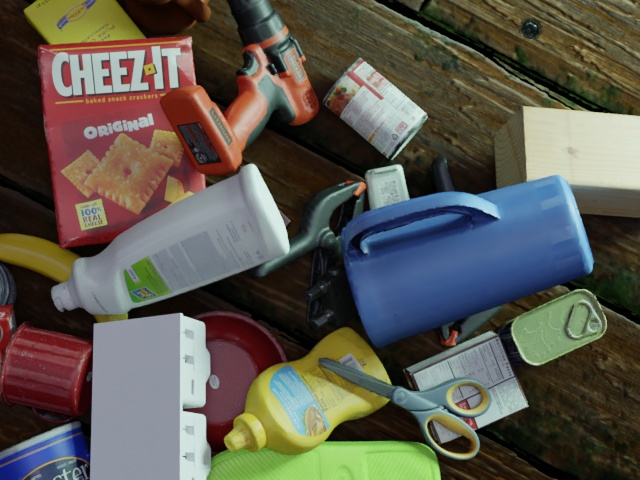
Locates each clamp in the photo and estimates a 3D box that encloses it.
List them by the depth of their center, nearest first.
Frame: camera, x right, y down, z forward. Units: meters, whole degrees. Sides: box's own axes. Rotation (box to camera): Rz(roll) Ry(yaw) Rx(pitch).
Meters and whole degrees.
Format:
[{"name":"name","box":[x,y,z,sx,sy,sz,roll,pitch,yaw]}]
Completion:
[{"name":"clamp","box":[-0.008,0.001,1.173,0.039,0.120,0.171,11,73,44]},{"name":"clamp","box":[0.168,0.015,1.202,0.164,0.036,0.210,27,82,-2]}]

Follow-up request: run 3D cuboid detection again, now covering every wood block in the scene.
[{"name":"wood block","box":[0.307,-0.084,1.180,0.206,0.090,0.091,4,72,-11]}]

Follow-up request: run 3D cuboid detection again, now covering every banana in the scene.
[{"name":"banana","box":[-0.276,0.047,1.165,0.198,0.037,0.069,42,58,-2]}]

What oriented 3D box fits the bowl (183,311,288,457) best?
[{"name":"bowl","box":[-0.111,0.155,1.159,0.162,0.055,0.162,0,81,-3]}]

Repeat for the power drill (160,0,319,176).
[{"name":"power drill","box":[-0.087,-0.172,1.139,0.187,0.057,0.184,-49,121,-38]}]

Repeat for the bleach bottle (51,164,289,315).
[{"name":"bleach bottle","box":[-0.164,0.013,1.109,0.251,0.068,0.102,-21,127,6]}]

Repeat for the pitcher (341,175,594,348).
[{"name":"pitcher","box":[0.147,0.012,1.096,0.243,0.149,0.145,-18,93,12]}]

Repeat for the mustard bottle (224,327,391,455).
[{"name":"mustard bottle","box":[-0.019,0.171,1.121,0.191,0.058,0.096,-26,76,-34]}]

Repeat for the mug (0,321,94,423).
[{"name":"mug","box":[-0.282,0.149,1.132,0.081,0.093,0.117,11,121,7]}]

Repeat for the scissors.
[{"name":"scissors","box":[0.101,0.154,1.131,0.201,0.016,0.096,41,83,-11]}]

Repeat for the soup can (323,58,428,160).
[{"name":"soup can","box":[0.063,-0.148,1.206,0.102,0.068,0.068,40,81,3]}]

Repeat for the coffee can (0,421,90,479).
[{"name":"coffee can","box":[-0.273,0.273,1.108,0.102,0.103,0.140,-23,84,-6]}]

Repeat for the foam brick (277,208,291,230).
[{"name":"foam brick","box":[-0.078,-0.023,1.188,0.078,0.051,0.053,42,79,3]}]

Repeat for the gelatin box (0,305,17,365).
[{"name":"gelatin box","box":[-0.360,0.114,1.140,0.073,0.030,0.089,-2,121,-4]}]

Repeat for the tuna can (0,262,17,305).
[{"name":"tuna can","box":[-0.379,0.056,1.169,0.086,0.034,0.086,0,82,-3]}]

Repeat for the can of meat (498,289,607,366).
[{"name":"can of meat","box":[0.251,0.099,1.172,0.102,0.084,0.057,-24,84,-6]}]

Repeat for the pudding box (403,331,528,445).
[{"name":"pudding box","box":[0.161,0.163,1.176,0.113,0.039,0.090,-23,92,-8]}]

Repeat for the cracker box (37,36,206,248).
[{"name":"cracker box","box":[-0.210,-0.106,1.147,0.164,0.072,0.214,-6,98,-14]}]

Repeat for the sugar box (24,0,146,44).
[{"name":"sugar box","box":[-0.244,-0.213,1.210,0.093,0.048,0.176,-39,84,-8]}]
